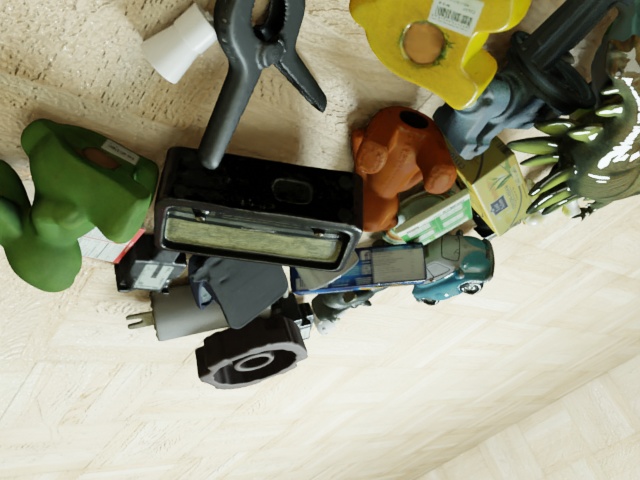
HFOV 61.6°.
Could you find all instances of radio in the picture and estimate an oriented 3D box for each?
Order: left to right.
[{"bbox_3d":[-0.068,-0.030,0.611,0.230,0.073,0.131,7,154,-11],"label":"radio"}]

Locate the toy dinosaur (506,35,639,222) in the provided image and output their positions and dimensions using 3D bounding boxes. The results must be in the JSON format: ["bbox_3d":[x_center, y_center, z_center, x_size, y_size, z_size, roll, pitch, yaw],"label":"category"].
[{"bbox_3d":[0.325,-0.090,0.598,0.199,0.105,0.471,-13,161,28],"label":"toy dinosaur"}]

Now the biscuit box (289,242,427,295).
[{"bbox_3d":[0.056,0.045,0.814,0.203,0.059,0.062,-5,170,6],"label":"biscuit box"}]

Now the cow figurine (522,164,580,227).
[{"bbox_3d":[0.391,-0.090,0.856,0.167,0.068,0.098,-32,132,4],"label":"cow figurine"}]

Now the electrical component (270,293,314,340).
[{"bbox_3d":[-0.078,0.151,0.945,0.134,0.058,0.114,-11,147,-15],"label":"electrical component"}]

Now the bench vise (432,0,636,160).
[{"bbox_3d":[0.236,-0.194,0.572,0.223,0.129,0.240,4,142,-36],"label":"bench vise"}]

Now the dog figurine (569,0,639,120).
[{"bbox_3d":[0.390,-0.179,0.651,0.108,0.192,0.219,-15,131,-21],"label":"dog figurine"}]

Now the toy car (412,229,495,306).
[{"bbox_3d":[0.211,0.039,0.925,0.162,0.109,0.103,-27,125,39],"label":"toy car"}]

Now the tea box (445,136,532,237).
[{"bbox_3d":[0.231,-0.086,0.747,0.068,0.098,0.169,-39,142,10],"label":"tea box"}]

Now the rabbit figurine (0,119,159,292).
[{"bbox_3d":[-0.263,-0.020,0.530,0.159,0.121,0.170,26,111,-28],"label":"rabbit figurine"}]

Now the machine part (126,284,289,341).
[{"bbox_3d":[-0.163,0.097,0.805,0.243,0.079,0.079,-9,144,-17],"label":"machine part"}]

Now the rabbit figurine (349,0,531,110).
[{"bbox_3d":[0.103,-0.217,0.470,0.163,0.173,0.121,20,148,17],"label":"rabbit figurine"}]

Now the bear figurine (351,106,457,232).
[{"bbox_3d":[0.076,-0.065,0.677,0.120,0.132,0.195,19,131,-8],"label":"bear figurine"}]

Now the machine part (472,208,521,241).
[{"bbox_3d":[0.290,-0.039,0.907,0.084,0.039,0.138,-29,148,25],"label":"machine part"}]

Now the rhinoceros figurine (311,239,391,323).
[{"bbox_3d":[0.066,0.072,0.906,0.190,0.073,0.112,-33,159,14],"label":"rhinoceros figurine"}]

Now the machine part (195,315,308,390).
[{"bbox_3d":[-0.107,0.178,0.847,0.179,0.056,0.179,-14,152,-8],"label":"machine part"}]

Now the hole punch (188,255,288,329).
[{"bbox_3d":[-0.119,0.040,0.729,0.142,0.092,0.115,-33,122,-31],"label":"hole punch"}]

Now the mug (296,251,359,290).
[{"bbox_3d":[-0.002,-0.002,0.739,0.081,0.107,0.109,-26,-169,38],"label":"mug"}]

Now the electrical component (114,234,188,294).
[{"bbox_3d":[-0.214,0.021,0.696,0.075,0.048,0.119,5,137,-34],"label":"electrical component"}]
